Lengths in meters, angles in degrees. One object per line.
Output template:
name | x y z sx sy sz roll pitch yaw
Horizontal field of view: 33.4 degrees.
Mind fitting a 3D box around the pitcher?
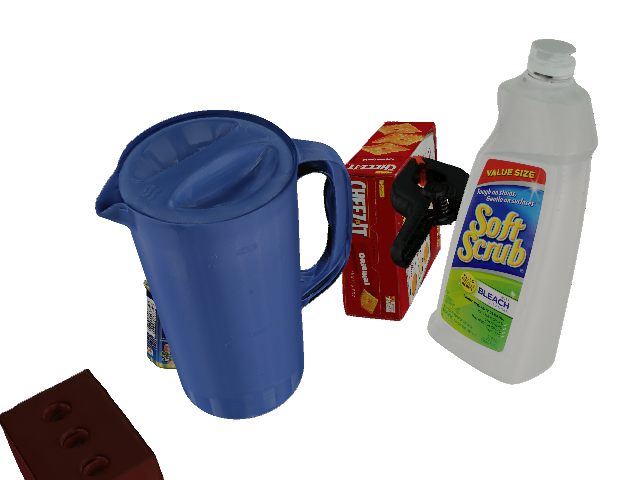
pitcher | -0.064 0.026 0.844 0.149 0.243 0.144 18 48 23

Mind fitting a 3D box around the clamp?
clamp | 0.118 -0.031 0.966 0.120 0.039 0.171 -1 33 0

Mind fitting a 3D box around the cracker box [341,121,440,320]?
cracker box | 0.080 -0.029 1.194 0.072 0.164 0.213 2 21 18

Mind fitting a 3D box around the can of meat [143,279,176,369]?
can of meat | -0.132 0.081 1.114 0.101 0.084 0.058 -8 20 -32

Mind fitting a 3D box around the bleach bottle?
bleach bottle | 0.140 -0.023 0.768 0.067 0.251 0.103 -21 38 -35

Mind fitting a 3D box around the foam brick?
foam brick | -0.116 0.114 0.528 0.052 0.051 0.078 -27 42 -24
